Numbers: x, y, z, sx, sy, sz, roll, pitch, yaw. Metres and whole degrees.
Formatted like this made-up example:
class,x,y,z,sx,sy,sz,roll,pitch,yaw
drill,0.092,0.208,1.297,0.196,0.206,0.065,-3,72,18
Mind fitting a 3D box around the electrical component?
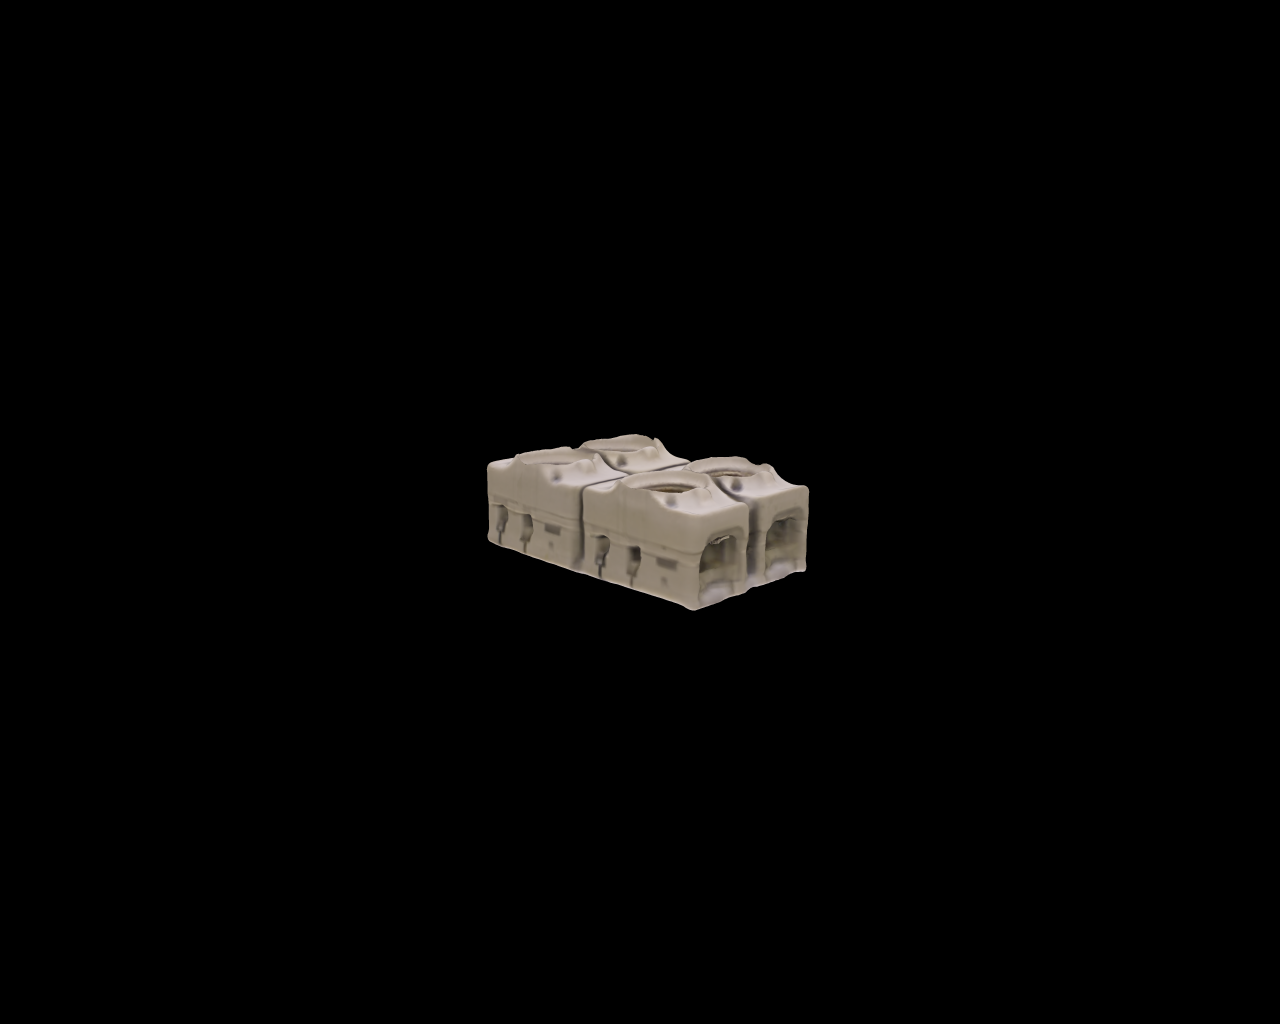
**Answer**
class,x,y,z,sx,sy,sz,roll,pitch,yaw
electrical component,0.001,-0.003,0.650,0.105,0.060,0.186,-14,20,-42
